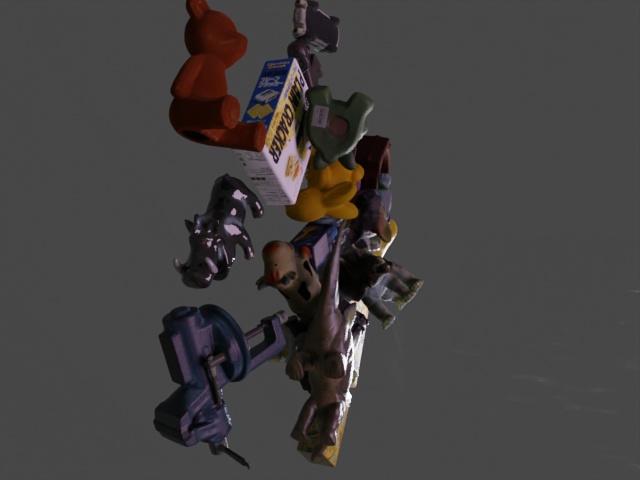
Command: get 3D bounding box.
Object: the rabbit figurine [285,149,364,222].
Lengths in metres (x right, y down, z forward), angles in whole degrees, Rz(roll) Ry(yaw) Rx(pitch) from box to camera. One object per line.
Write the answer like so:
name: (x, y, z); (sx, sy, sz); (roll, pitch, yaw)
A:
rabbit figurine: (0.006, -0.094, 1.097); (0.173, 0.163, 0.121); (-48, 150, -31)

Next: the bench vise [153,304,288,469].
bench vise: (-0.127, 0.179, 0.774); (0.240, 0.129, 0.223); (-27, 98, -45)

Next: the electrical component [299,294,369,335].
electrical component: (0.020, 0.179, 1.142); (0.115, 0.134, 0.058); (43, 37, -2)

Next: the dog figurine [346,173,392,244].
dog figurine: (0.109, -0.044, 1.194); (0.219, 0.109, 0.191); (-85, 175, -51)

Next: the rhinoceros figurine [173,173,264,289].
rhinoceros figurine: (-0.148, -0.011, 0.793); (0.112, 0.073, 0.190); (64, 35, -51)

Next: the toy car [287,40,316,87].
toy car: (-0.027, -0.303, 1.092); (0.089, 0.053, 0.201); (-92, 170, -51)

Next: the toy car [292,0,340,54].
toy car: (-0.009, -0.442, 1.125); (0.201, 0.056, 0.073); (-14, 111, -66)

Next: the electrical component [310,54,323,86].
electrical component: (-0.017, -0.364, 1.151); (0.094, 0.021, 0.063); (42, 53, -60)

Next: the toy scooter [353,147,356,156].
toy scooter: (0.043, -0.205, 1.228); (0.183, 0.075, 0.135); (75, 32, -61)

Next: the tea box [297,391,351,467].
tea box: (0.012, 0.413, 1.224); (0.098, 0.068, 0.169); (65, 35, -47)

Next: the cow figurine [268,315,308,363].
cow figurine: (-0.041, 0.204, 1.084); (0.167, 0.068, 0.098); (33, 57, -64)

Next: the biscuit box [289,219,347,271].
biscuit box: (-0.002, -0.004, 1.163); (0.203, 0.063, 0.059); (-49, 136, -58)

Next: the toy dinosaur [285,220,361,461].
toy dinosaur: (0.015, 0.205, 0.997); (0.198, 0.105, 0.470); (-47, 145, -66)

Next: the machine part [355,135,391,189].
machine part: (0.123, -0.153, 1.388); (0.201, 0.087, 0.201); (-65, 161, -49)

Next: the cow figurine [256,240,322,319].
cow figurine: (-0.054, 0.075, 1.014); (0.127, 0.086, 0.194); (-79, 151, -44)

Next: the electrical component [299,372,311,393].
electrical component: (-0.015, 0.300, 1.179); (0.078, 0.045, 0.102); (-59, 144, -47)

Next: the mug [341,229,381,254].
mug: (0.101, 0.005, 1.371); (0.107, 0.110, 0.080); (-66, 147, -68)

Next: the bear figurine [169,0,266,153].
bear figurine: (-0.135, -0.231, 0.743); (0.120, 0.132, 0.195); (38, 63, -65)

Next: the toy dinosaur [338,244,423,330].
toy dinosaur: (0.132, 0.088, 1.263); (0.131, 0.192, 0.404); (-49, 171, 9)

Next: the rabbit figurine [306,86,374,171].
rabbit figurine: (0.039, -0.209, 1.013); (0.170, 0.121, 0.159); (-71, 163, -72)
